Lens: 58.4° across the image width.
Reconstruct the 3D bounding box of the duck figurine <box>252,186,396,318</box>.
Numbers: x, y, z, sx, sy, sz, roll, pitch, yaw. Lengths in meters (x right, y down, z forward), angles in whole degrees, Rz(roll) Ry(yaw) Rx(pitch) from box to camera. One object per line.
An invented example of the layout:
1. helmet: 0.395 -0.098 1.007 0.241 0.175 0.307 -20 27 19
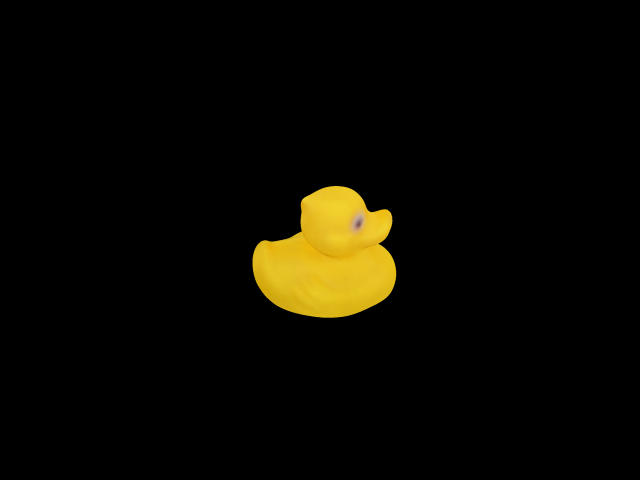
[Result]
1. duck figurine: 0.004 0.001 0.400 0.104 0.086 0.077 -2 43 -2
